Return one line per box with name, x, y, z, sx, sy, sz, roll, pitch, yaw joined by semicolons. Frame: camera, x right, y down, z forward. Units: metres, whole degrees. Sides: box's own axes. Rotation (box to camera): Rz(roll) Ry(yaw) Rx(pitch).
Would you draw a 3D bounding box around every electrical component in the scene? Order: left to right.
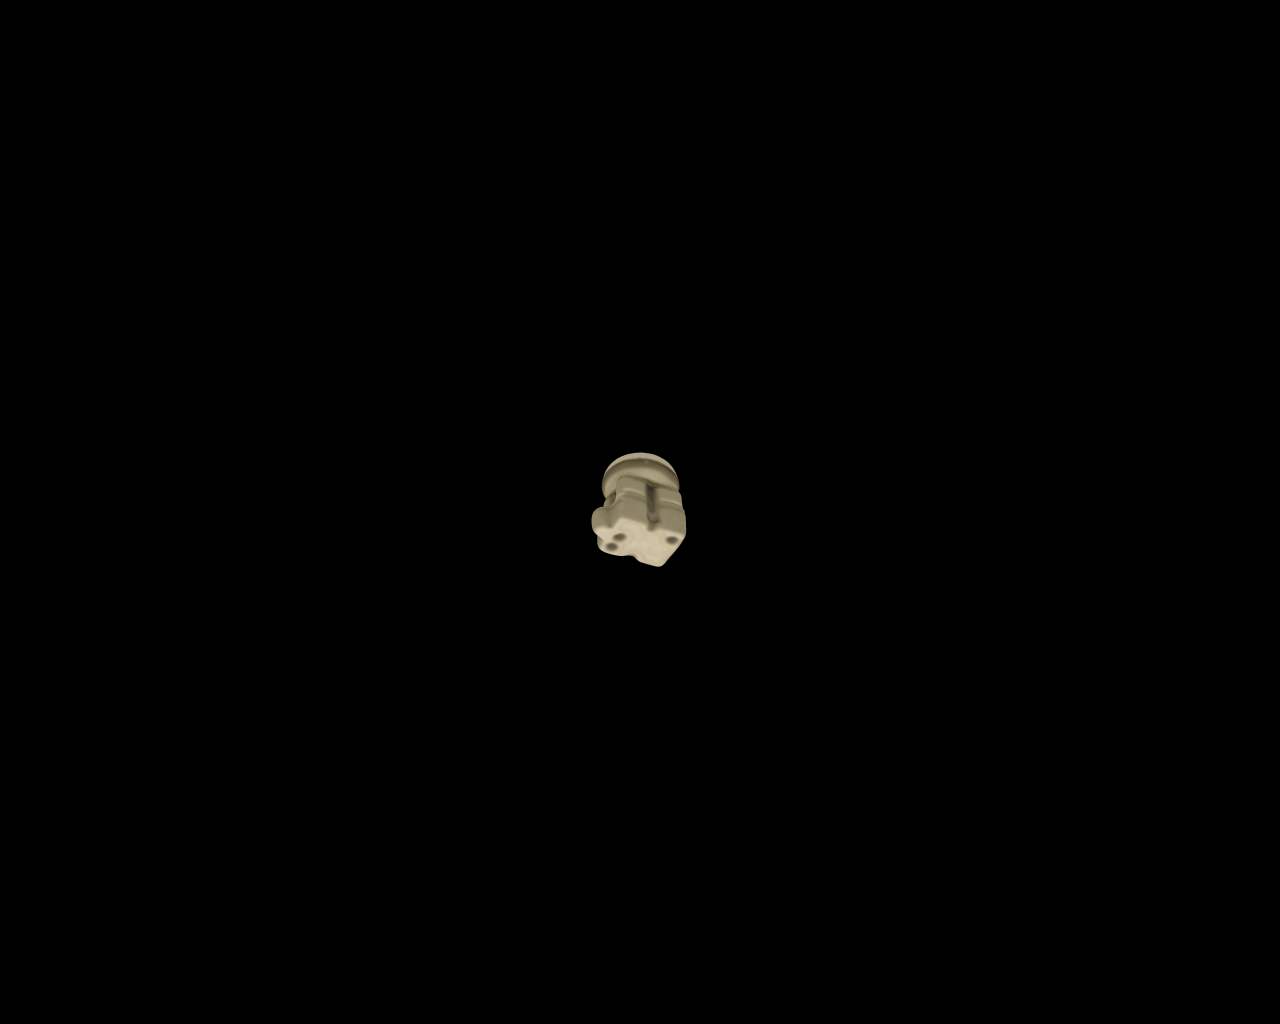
electrical component;0.001;-0.003;0.650;0.066;0.055;0.048;18;-44;-19
